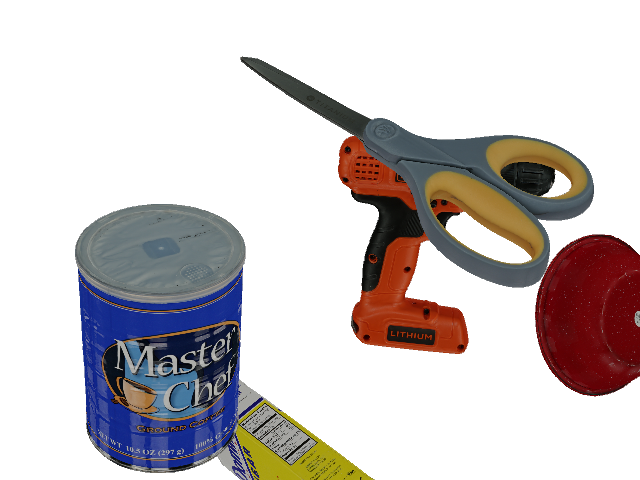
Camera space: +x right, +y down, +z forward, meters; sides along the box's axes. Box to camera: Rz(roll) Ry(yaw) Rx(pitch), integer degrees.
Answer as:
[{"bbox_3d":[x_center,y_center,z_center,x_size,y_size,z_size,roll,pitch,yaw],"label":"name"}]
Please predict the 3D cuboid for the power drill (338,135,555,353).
[{"bbox_3d":[0.102,0.002,0.932,0.184,0.188,0.057,6,17,4],"label":"power drill"}]

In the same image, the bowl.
[{"bbox_3d":[0.289,0.074,1.039,0.161,0.162,0.055,0,0,-28],"label":"bowl"}]

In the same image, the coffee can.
[{"bbox_3d":[-0.101,0.062,0.683,0.103,0.140,0.103,3,32,-2],"label":"coffee can"}]

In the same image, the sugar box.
[{"bbox_3d":[-0.024,0.194,0.898,0.176,0.093,0.048,27,52,36],"label":"sugar box"}]

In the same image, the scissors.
[{"bbox_3d":[0.052,-0.053,0.530,0.096,0.016,0.202,-25,53,-22],"label":"scissors"}]
